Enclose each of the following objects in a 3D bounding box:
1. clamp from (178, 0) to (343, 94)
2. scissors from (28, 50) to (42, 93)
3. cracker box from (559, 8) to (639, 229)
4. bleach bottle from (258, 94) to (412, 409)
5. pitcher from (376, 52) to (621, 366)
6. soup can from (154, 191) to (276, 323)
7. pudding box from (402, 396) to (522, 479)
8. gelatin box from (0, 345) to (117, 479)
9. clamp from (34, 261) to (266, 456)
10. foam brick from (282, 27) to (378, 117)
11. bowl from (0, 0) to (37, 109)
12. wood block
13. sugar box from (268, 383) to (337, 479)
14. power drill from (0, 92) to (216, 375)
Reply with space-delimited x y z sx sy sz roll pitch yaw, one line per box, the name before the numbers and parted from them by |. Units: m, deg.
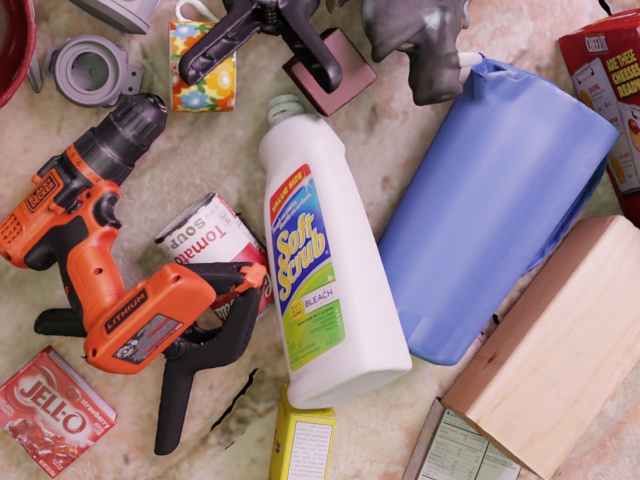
clamp | -0.031 -0.173 0.827 0.120 0.039 0.171 14 54 2
scissors | -0.238 -0.230 0.862 0.096 0.016 0.202 -28 101 -1
cracker box | 0.288 -0.082 0.867 0.072 0.164 0.213 -24 101 -5
bleach bottle | -0.006 0.001 0.858 0.067 0.103 0.251 7 60 -45
pitcher | 0.136 -0.018 0.887 0.149 0.145 0.243 31 97 3
soup can | -0.081 0.018 0.890 0.068 0.068 0.102 -39 100 0
pudding box | 0.128 0.208 0.956 0.090 0.039 0.113 21 93 -7
gelatin box | -0.230 0.147 0.911 0.073 0.030 0.089 -41 101 1
clamp | -0.117 0.087 0.876 0.210 0.036 0.164 -29 107 27
foam brick | 0.006 -0.137 0.872 0.053 0.078 0.051 -39 102 0
bowl | -0.295 -0.171 0.837 0.162 0.055 0.162 1 104 2
wood block | 0.206 0.087 0.898 0.090 0.091 0.206 39 84 -5
sugar box | -0.023 0.220 0.914 0.048 0.093 0.176 10 97 -7
power drill | -0.157 -0.004 0.833 0.184 0.057 0.188 -45 56 11
